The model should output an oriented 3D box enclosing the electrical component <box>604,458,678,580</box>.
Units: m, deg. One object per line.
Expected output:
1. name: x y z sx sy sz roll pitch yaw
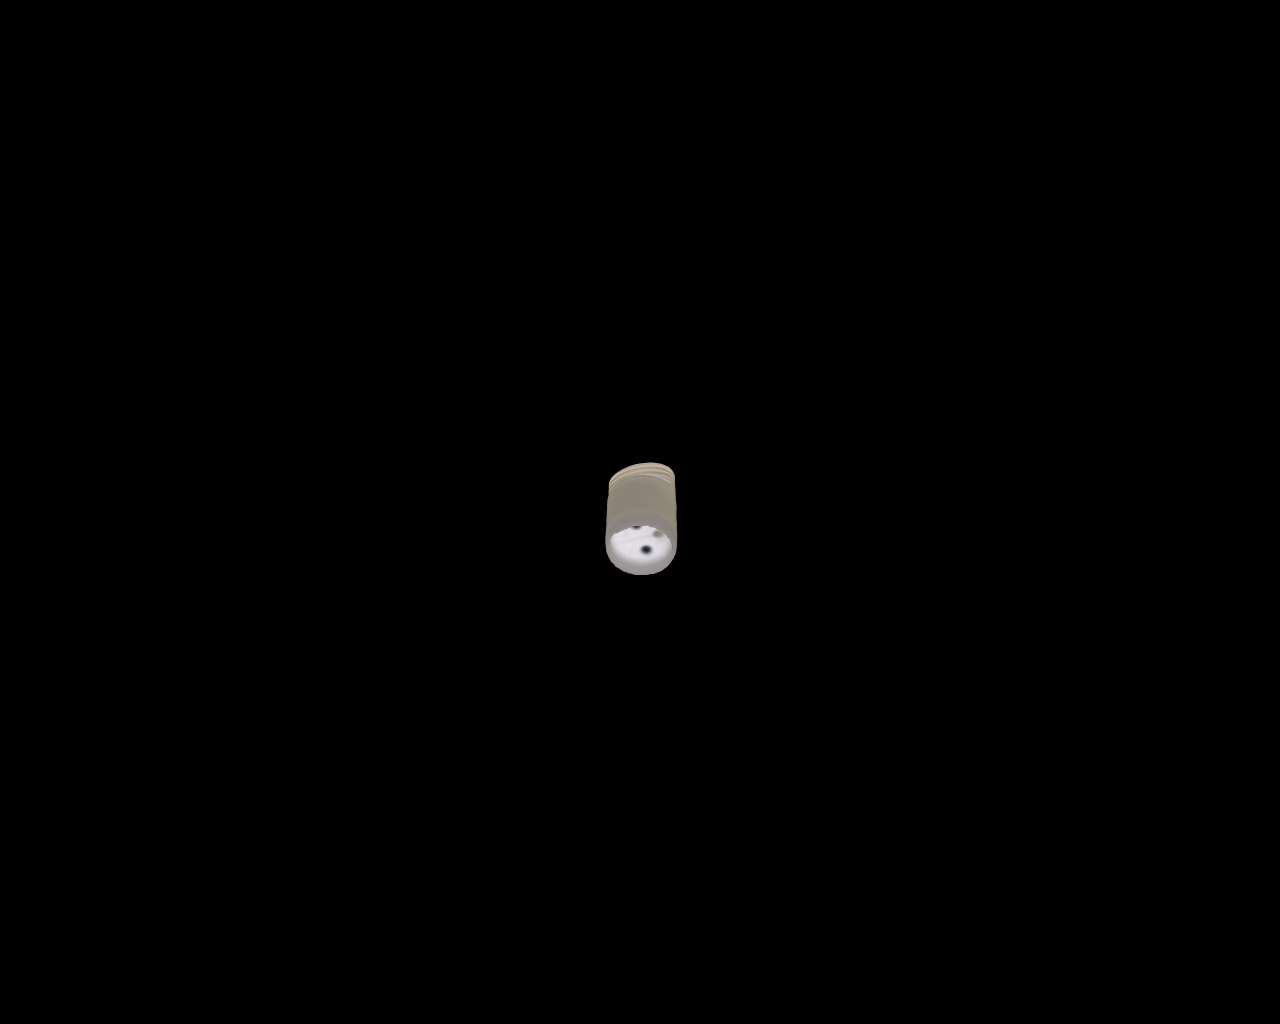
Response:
1. electrical component: 0.001 -0.003 0.650 0.043 0.043 0.081 0 40 0
